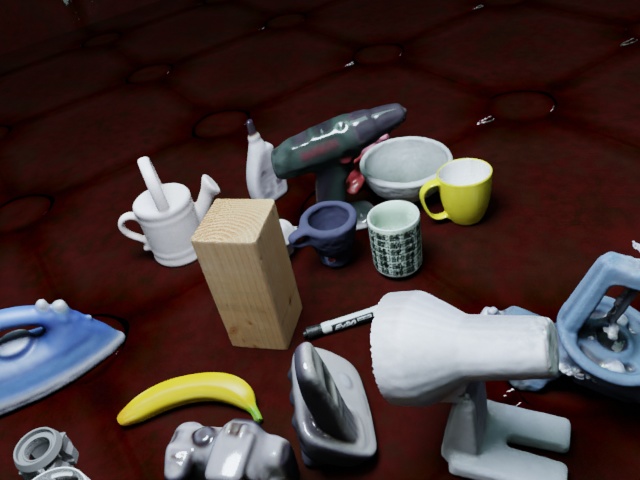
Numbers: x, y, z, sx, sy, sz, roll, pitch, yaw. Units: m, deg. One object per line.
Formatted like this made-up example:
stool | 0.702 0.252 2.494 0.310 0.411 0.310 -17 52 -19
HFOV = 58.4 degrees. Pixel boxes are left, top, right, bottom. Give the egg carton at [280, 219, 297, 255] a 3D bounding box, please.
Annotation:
egg carton | -0.109 0.018 0.954 0.107 0.069 0.150 14 45 28

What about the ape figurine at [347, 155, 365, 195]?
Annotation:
ape figurine | 0.060 -0.145 1.092 0.078 0.092 0.076 -19 39 -8

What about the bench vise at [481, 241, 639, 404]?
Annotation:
bench vise | 0.286 0.099 0.635 0.207 0.220 0.121 -3 40 10

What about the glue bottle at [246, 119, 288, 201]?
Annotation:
glue bottle | -0.111 -0.149 1.074 0.078 0.173 0.037 -37 45 -28

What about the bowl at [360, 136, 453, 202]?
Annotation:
bowl | 0.158 -0.117 1.047 0.167 0.075 0.167 -7 39 6

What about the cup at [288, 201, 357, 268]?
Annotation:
cup | 0.008 0.003 0.922 0.118 0.095 0.091 -26 41 -17

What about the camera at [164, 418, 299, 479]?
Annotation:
camera | -0.109 0.271 0.620 0.143 0.101 0.137 0 40 14

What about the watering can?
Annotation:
watering can | -0.261 -0.060 0.987 0.173 0.194 0.100 -35 44 -26

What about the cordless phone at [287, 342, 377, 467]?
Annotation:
cordless phone | 0.004 0.161 0.658 0.094 0.185 0.147 -14 39 -2

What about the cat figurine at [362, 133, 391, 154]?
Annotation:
cat figurine | 0.094 -0.209 1.141 0.128 0.118 0.067 -17 39 -6

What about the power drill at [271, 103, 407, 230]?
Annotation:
power drill | 0.040 -0.116 0.968 0.229 0.209 0.075 -13 39 -1

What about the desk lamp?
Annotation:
desk lamp | 0.164 0.152 0.605 0.202 0.214 0.118 7 42 22

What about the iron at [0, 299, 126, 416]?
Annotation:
iron | -0.430 0.146 0.821 0.258 0.142 0.118 -22 40 -13
